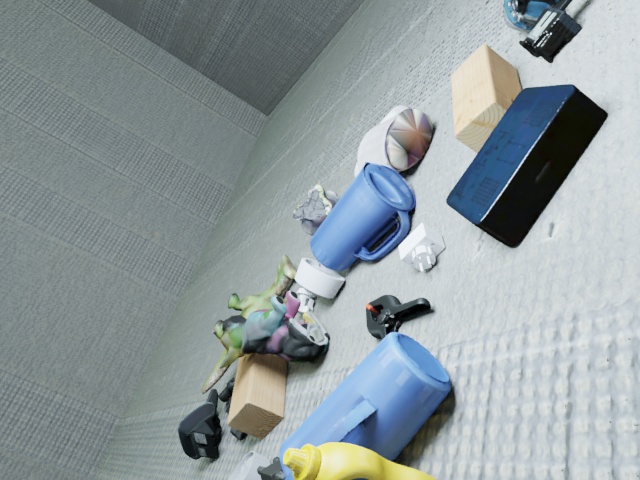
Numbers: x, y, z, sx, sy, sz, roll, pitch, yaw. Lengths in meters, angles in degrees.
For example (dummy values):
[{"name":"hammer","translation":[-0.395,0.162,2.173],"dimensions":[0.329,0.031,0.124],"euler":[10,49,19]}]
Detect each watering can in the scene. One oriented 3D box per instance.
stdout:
[{"name":"watering can","translation":[0.140,-0.177,1.189],"dimensions":[0.352,0.103,0.223],"euler":[-64,19,-16]}]

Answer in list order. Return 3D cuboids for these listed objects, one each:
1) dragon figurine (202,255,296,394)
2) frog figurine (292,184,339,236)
[{"name":"dragon figurine","translation":[-0.171,0.227,1.384],"dimensions":[0.241,0.121,0.418],"euler":[-17,45,52]},{"name":"frog figurine","translation":[0.004,-0.072,1.430],"dimensions":[0.158,0.123,0.138],"euler":[44,-116,-72]}]
